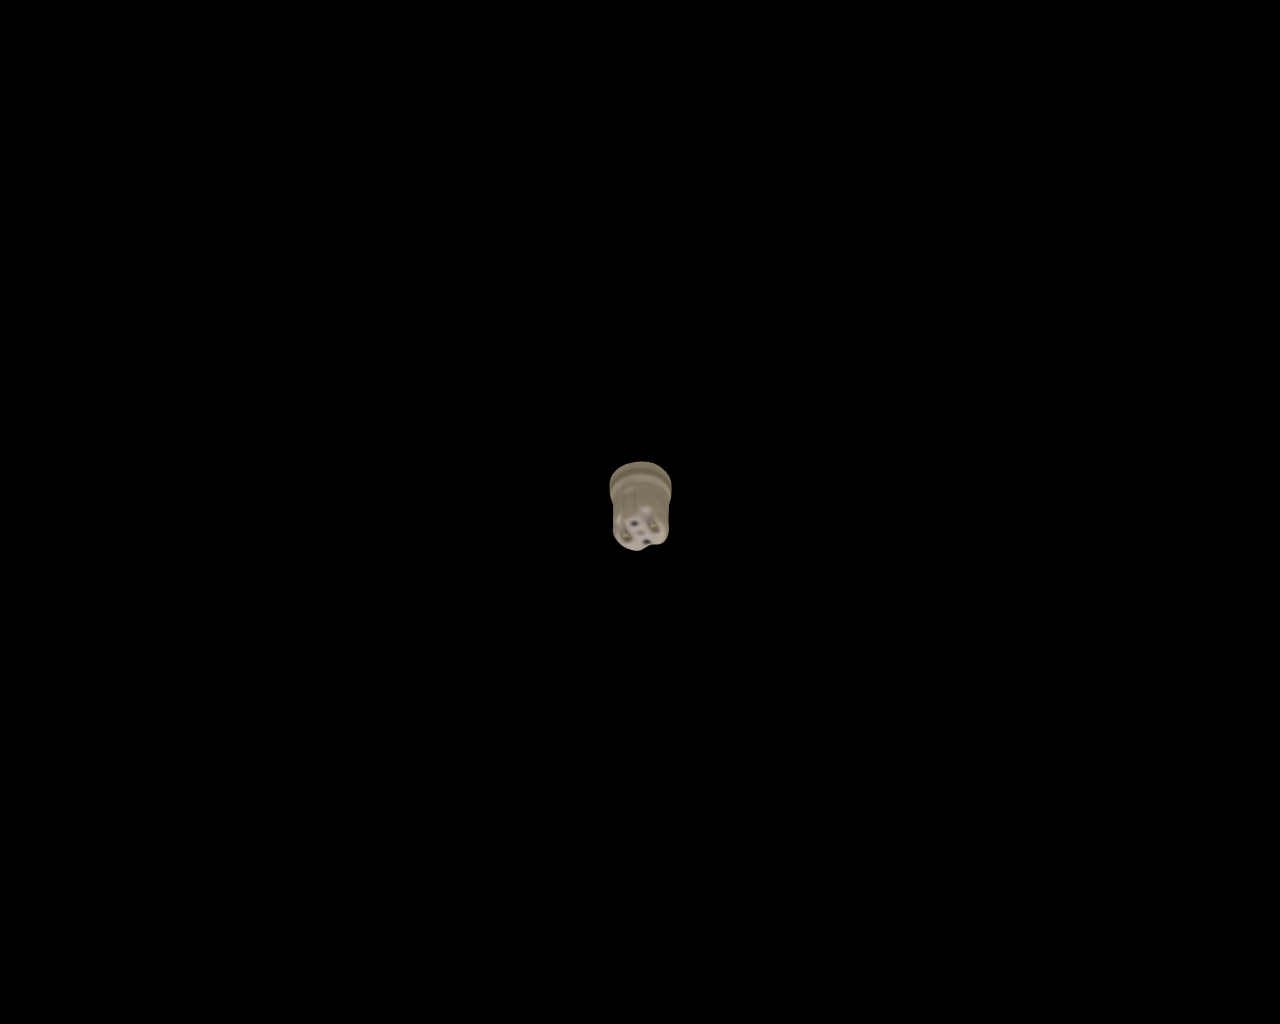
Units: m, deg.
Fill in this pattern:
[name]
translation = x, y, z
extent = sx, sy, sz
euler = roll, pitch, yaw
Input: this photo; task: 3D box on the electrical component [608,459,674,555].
[electrical component]
translation = 0.001, -0.003, 0.650
extent = 0.040, 0.040, 0.046
euler = 0, 45, 0
